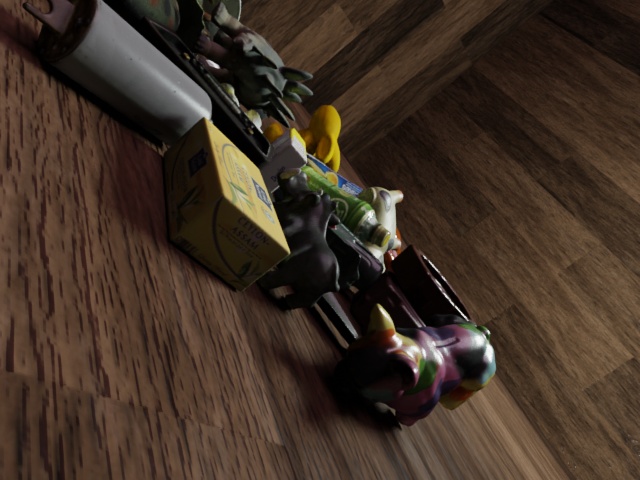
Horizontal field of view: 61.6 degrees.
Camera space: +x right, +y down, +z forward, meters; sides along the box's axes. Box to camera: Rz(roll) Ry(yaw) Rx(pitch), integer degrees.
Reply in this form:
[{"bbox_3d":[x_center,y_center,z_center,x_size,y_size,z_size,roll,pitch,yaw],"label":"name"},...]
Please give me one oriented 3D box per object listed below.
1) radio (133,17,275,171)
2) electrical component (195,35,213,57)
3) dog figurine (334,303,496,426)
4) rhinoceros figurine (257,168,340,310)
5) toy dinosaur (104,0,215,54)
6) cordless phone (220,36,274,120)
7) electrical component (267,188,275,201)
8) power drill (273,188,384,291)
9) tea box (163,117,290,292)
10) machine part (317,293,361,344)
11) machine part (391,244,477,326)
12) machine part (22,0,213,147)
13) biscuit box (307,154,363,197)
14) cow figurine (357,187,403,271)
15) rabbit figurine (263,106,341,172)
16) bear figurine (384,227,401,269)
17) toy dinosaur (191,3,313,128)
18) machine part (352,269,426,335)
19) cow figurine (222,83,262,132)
[{"bbox_3d":[-0.160,-0.177,0.720,0.229,0.073,0.131,50,11,-10],"label":"radio"},{"bbox_3d":[-0.262,-0.387,0.996,0.119,0.075,0.048,39,17,-38],"label":"electrical component"},{"bbox_3d":[0.113,0.132,0.607,0.219,0.192,0.108,65,0,-62],"label":"dog figurine"},{"bbox_3d":[-0.028,-0.010,0.634,0.073,0.112,0.190,40,24,-40],"label":"rhinoceros figurine"},{"bbox_3d":[-0.259,-0.347,0.785,0.192,0.131,0.405,48,17,-18],"label":"toy dinosaur"},{"bbox_3d":[-0.133,-0.333,1.152,0.184,0.146,0.089,33,29,-54],"label":"cordless phone"},{"bbox_3d":[-0.088,-0.062,0.775,0.094,0.021,0.063,65,15,22],"label":"electrical component"},{"bbox_3d":[-0.002,-0.003,0.829,0.232,0.086,0.207,43,4,-1],"label":"power drill"},{"bbox_3d":[-0.100,-0.041,0.545,0.098,0.068,0.170,43,13,-39],"label":"tea box"},{"bbox_3d":[0.012,0.085,0.686,0.139,0.039,0.084,53,5,15],"label":"machine part"},{"bbox_3d":[0.188,0.091,0.895,0.179,0.056,0.179,48,12,-14],"label":"machine part"},{"bbox_3d":[-0.191,-0.165,0.550,0.079,0.079,0.243,59,11,31],"label":"machine part"},{"bbox_3d":[0.020,-0.104,1.098,0.202,0.059,0.063,29,-12,-24],"label":"biscuit box"},{"bbox_3d":[0.102,-0.006,1.040,0.127,0.086,0.194,4,89,-55],"label":"cow figurine"},{"bbox_3d":[-0.023,-0.215,1.167,0.162,0.173,0.121,52,6,26],"label":"rabbit figurine"},{"bbox_3d":[0.135,0.063,1.147,0.120,0.132,0.196,37,36,-51],"label":"bear figurine"},{"bbox_3d":[-0.117,-0.279,0.941,0.198,0.105,0.471,34,3,-10],"label":"toy dinosaur"},{"bbox_3d":[0.147,0.154,0.895,0.201,0.087,0.201,50,11,-1],"label":"machine part"},{"bbox_3d":[-0.157,-0.198,0.839,0.167,0.068,0.098,42,21,-41],"label":"cow figurine"}]
